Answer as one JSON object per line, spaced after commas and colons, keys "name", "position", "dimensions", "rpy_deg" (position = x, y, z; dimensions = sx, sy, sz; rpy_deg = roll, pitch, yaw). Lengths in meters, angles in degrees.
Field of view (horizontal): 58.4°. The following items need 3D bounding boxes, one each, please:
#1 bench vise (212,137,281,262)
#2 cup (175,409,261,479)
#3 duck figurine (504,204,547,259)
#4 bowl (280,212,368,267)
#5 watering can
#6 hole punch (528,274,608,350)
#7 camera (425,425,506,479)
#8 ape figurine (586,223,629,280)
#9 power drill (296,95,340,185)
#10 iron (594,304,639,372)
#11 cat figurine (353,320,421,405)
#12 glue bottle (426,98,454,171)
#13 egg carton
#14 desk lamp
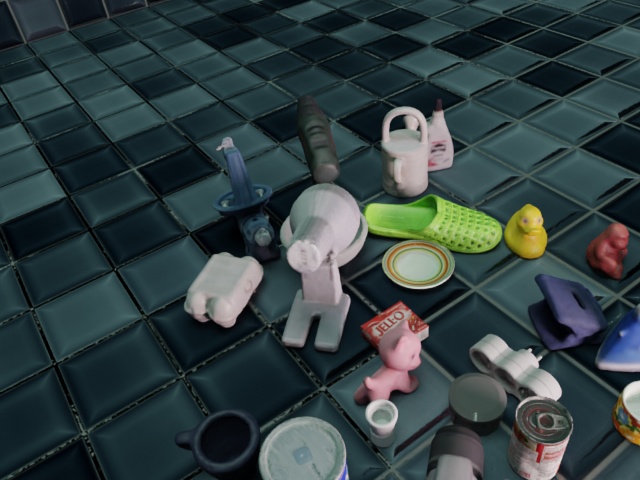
{"name": "bench vise", "position": [-0.132, -0.080, 1.108], "dimensions": [0.122, 0.220, 0.206], "rpy_deg": [-33, 47, -26]}
{"name": "cup", "position": [-0.132, 0.291, 0.778], "dimensions": [0.117, 0.095, 0.091], "rpy_deg": [-1, 41, 8]}
{"name": "duck figurine", "position": [0.388, -0.029, 1.073], "dimensions": [0.077, 0.086, 0.104], "rpy_deg": [-4, 41, 5]}
{"name": "bowl", "position": [0.010, 0.004, 1.101], "dimensions": [0.167, 0.075, 0.167], "rpy_deg": [-4, 41, 4]}
{"name": "watering can", "position": [0.179, -0.200, 1.218], "dimensions": [0.101, 0.194, 0.172], "rpy_deg": [-8, 41, 0]}
{"name": "hole punch", "position": [0.396, 0.107, 0.913], "dimensions": [0.101, 0.091, 0.108], "rpy_deg": [-8, 41, -1]}
{"name": "camera", "position": [0.183, 0.303, 0.713], "dimensions": [0.143, 0.101, 0.137], "rpy_deg": [6, 43, 15]}
{"name": "ape figurine", "position": [0.512, 0.011, 1.004], "dimensions": [0.078, 0.092, 0.076], "rpy_deg": [-25, 44, -19]}
{"name": "power drill", "position": [-0.005, -0.164, 1.193], "dimensions": [0.075, 0.209, 0.229], "rpy_deg": [-12, 41, -5]}
{"name": "iron", "position": [0.533, 0.104, 0.858], "dimensions": [0.258, 0.142, 0.118], "rpy_deg": [-19, 42, -13]}
{"name": "cat figurine", "position": [0.105, 0.184, 0.848], "dimensions": [0.067, 0.118, 0.128], "rpy_deg": [29, 52, 34]}
{"name": "glue bottle", "position": [0.257, -0.233, 1.261], "dimensions": [0.078, 0.173, 0.037], "rpy_deg": [-13, 41, -6]}
{"name": "egg carton", "position": [-0.171, 0.087, 1.037], "dimensions": [0.107, 0.069, 0.150], "rpy_deg": [9, 43, 18]}
{"name": "desk lamp", "position": [-0.002, 0.040, 0.955], "dimensions": [0.117, 0.214, 0.203], "rpy_deg": [3, 42, 13]}
